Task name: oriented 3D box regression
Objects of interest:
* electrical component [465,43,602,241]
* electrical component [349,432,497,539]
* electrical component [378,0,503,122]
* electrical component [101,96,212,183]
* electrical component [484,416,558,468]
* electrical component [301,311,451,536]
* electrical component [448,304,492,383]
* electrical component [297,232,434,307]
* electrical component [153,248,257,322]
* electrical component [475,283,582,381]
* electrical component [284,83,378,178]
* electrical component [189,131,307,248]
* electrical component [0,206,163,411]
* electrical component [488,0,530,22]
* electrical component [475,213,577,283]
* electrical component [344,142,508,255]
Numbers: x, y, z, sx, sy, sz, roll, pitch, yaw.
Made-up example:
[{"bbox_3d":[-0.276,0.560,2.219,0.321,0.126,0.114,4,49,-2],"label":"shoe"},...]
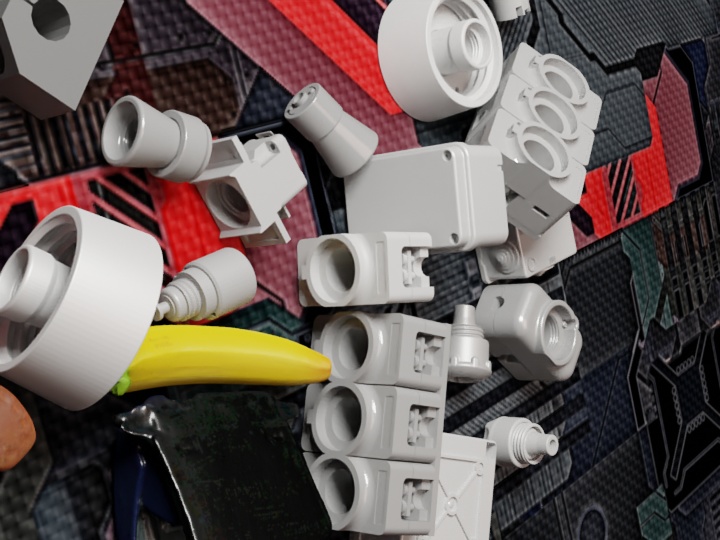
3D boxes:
[{"bbox_3d":[0.144,-0.112,0.898,0.089,0.061,0.150,33,46,-11],"label":"electrical component"},{"bbox_3d":[0.050,0.179,0.833,0.109,0.056,0.108,17,75,-44],"label":"electrical component"},{"bbox_3d":[0.073,-0.179,0.877,0.108,0.060,0.108,4,85,-46],"label":"electrical component"},{"bbox_3d":[-0.127,-0.081,0.676,0.055,0.045,0.045,13,78,-45],"label":"electrical component"},{"bbox_3d":[0.140,0.148,0.924,0.043,0.062,0.043,4,84,-46],"label":"electrical component"},{"bbox_3d":[0.006,0.108,0.768,0.062,0.089,0.150,15,77,-45],"label":"electrical component"},{"bbox_3d":[0.085,0.060,0.887,0.048,0.048,0.062,21,65,-43],"label":"electrical component"},{"bbox_3d":[0.000,0.000,0.769,0.056,0.089,0.050,-1,88,-46],"label":"electrical component"},{"bbox_3d":[-0.103,0.014,0.698,0.078,0.040,0.040,-26,106,-43],"label":"electrical component"},{"bbox_3d":[0.151,0.055,0.943,0.095,0.059,0.053,44,58,-35],"label":"electrical component"},{"bbox_3d":[-0.023,-0.105,0.788,0.065,0.044,0.044,43,58,-30],"label":"electrical component"},{"bbox_3d":[-0.073,-0.058,0.733,0.064,0.042,0.081,-47,120,-40],"label":"electrical component"},{"bbox_3d":[-0.165,0.016,0.590,0.060,0.108,0.108,29,67,-35],"label":"electrical component"},{"bbox_3d":[0.130,-0.249,0.958,0.040,0.040,0.046,-40,121,-40],"label":"electrical component"},{"bbox_3d":[0.144,-0.042,0.950,0.100,0.048,0.099,-23,104,-44],"label":"electrical component"},{"bbox_3d":[0.047,-0.051,0.805,0.057,0.113,0.078,-6,92,-49],"label":"electrical component"}]
